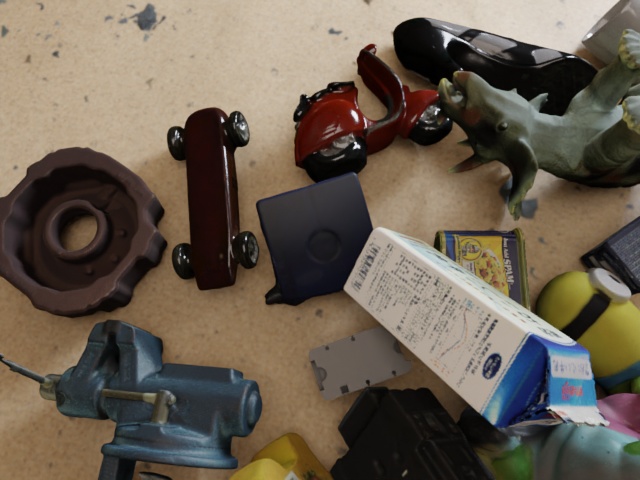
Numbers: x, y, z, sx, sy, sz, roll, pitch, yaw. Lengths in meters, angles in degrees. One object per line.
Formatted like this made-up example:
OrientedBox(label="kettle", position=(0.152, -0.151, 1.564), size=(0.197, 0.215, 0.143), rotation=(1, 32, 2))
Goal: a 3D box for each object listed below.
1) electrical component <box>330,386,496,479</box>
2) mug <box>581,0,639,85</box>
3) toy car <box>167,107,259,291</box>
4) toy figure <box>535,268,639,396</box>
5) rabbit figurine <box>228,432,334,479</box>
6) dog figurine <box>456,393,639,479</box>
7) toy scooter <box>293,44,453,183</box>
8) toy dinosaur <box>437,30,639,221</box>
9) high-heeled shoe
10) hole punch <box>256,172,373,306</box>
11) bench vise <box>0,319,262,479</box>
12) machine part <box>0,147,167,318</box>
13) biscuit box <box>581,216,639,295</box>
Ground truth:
OrientedBox(label="electrical component", position=(0.071, 0.197, 0.469), size=(0.114, 0.058, 0.134), rotation=(-60, 43, 20))
OrientedBox(label="mug", position=(0.377, -0.231, 0.618), size=(0.107, 0.081, 0.109), rotation=(45, 73, -2))
OrientedBox(label="toy car", position=(-0.114, -0.046, 0.576), size=(0.089, 0.053, 0.202), rotation=(-11, 76, 12))
OrientedBox(label="toy figure", position=(0.291, 0.109, 0.525), size=(0.089, 0.082, 0.180), rotation=(-31, 80, -10))
OrientedBox(label="rabbit figurine", position=(-0.048, 0.285, 0.477), size=(0.173, 0.122, 0.162), rotation=(-42, 89, 4))
OrientedBox(label="dog figurine", position=(0.220, 0.210, 0.460), size=(0.219, 0.108, 0.191), rotation=(-28, 97, 22))
OrientedBox(label="toy scooter", position=(0.044, -0.146, 0.592), size=(0.184, 0.075, 0.135), rotation=(-22, 77, -9))
OrientedBox(label="toy dinosaur", position=(0.320, -0.109, 0.552), size=(0.405, 0.192, 0.131), rotation=(-4, 68, -18))
OrientedBox(label="high-heeled shoe", position=(0.207, -0.201, 0.628), size=(0.249, 0.086, 0.145), rotation=(6, 33, -22))
OrientedBox(label="hole punch", position=(-0.001, -0.002, 0.550), size=(0.142, 0.092, 0.116), rotation=(-18, 80, -8))
OrientedBox(label="bench vise", position=(-0.170, 0.197, 0.481), size=(0.224, 0.128, 0.240), rotation=(6, 70, 2))
OrientedBox(label="machine part", position=(-0.251, -0.007, 0.565), size=(0.179, 0.056, 0.179), rotation=(0, 74, 0))
OrientedBox(label="biscuit box", position=(0.380, -0.017, 0.564), size=(0.203, 0.059, 0.063), rotation=(-32, 75, -9))
